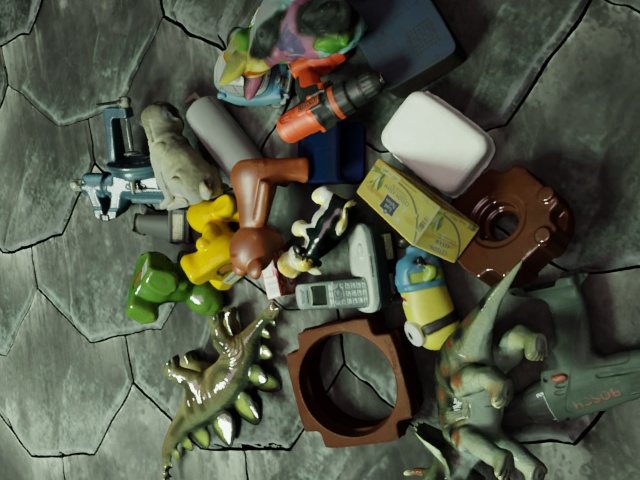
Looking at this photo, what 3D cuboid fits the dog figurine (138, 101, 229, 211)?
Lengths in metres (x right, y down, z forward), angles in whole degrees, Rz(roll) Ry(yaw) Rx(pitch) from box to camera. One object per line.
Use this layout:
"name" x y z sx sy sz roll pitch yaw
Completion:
"dog figurine" -0.254 -0.160 0.967 0.172 0.121 0.190 0 111 45

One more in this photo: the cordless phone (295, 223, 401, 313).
"cordless phone" 0.036 0.050 0.905 0.184 0.088 0.146 -9 88 29

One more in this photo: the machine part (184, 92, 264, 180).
"machine part" -0.174 -0.184 0.998 0.079 0.079 0.243 -43 73 20

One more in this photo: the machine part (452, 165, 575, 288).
"machine part" 0.264 -0.020 0.771 0.179 0.056 0.179 -24 54 39

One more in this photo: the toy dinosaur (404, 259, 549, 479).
"toy dinosaur" 0.217 0.218 0.771 0.192 0.131 0.404 9 97 55

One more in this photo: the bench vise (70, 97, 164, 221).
"bench vise" -0.395 -0.161 1.067 0.224 0.129 0.240 6 112 17

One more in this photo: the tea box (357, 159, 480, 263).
"tea box" 0.142 -0.046 0.804 0.068 0.098 0.170 -58 36 14

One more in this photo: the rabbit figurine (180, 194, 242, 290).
"rabbit figurine" -0.193 -0.016 0.995 0.162 0.121 0.173 -46 54 21

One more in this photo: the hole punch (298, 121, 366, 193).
"hole punch" 0.008 -0.148 0.909 0.116 0.092 0.142 1 96 29

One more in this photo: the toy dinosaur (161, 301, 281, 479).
"toy dinosaur" -0.202 0.287 1.013 0.199 0.105 0.471 47 114 13

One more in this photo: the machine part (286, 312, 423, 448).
"machine part" 0.058 0.230 0.897 0.201 0.087 0.201 -17 83 24

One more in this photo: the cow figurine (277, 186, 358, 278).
"cow figurine" -0.001 -0.001 0.874 0.167 0.068 0.098 -58 30 3

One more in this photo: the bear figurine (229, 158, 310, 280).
"bear figurine" -0.089 -0.036 0.896 0.120 0.132 0.195 -7 89 63

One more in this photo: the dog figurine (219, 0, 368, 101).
"dog figurine" -0.057 -0.301 0.836 0.219 0.108 0.192 -49 66 16

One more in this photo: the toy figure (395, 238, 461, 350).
"toy figure" 0.167 0.083 0.845 0.089 0.082 0.180 -10 85 26

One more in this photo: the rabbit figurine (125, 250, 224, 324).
"rabbit figurine" -0.268 0.095 1.022 0.121 0.170 0.159 -58 29 13

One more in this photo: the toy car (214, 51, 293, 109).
"toy car" -0.133 -0.293 0.962 0.162 0.103 0.109 18 100 25

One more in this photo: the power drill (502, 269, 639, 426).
"power drill" 0.334 0.155 0.769 0.232 0.086 0.207 -20 79 29

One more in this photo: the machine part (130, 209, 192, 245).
"machine part" -0.321 -0.030 1.093 0.139 0.039 0.084 1 101 23

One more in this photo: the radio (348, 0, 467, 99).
"radio" 0.119 -0.350 0.859 0.131 0.073 0.229 -32 77 24
